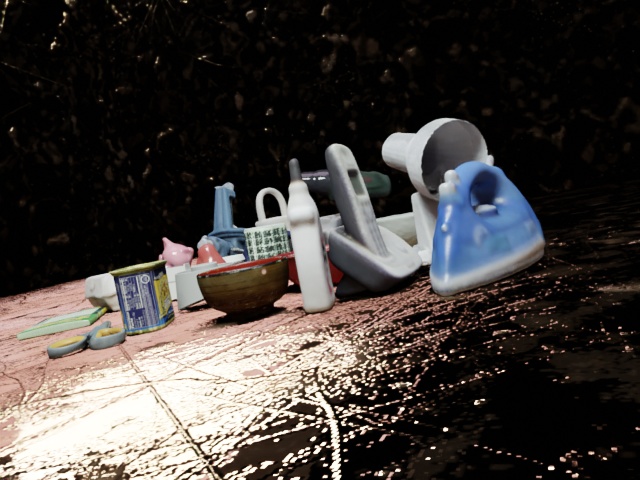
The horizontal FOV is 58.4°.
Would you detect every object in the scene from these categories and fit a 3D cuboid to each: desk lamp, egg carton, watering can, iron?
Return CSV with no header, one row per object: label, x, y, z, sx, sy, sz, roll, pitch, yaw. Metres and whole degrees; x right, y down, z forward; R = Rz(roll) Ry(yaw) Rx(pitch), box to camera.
desk lamp,0.166,-0.072,0.892,0.118,0.213,0.202,-12,3,-23
egg carton,-0.389,0.096,1.109,0.107,0.069,0.149,-13,3,-41
watering can,-0.102,-0.035,1.412,0.172,0.194,0.101,-10,3,23
iron,0.183,-0.030,0.679,0.118,0.141,0.259,-9,3,32

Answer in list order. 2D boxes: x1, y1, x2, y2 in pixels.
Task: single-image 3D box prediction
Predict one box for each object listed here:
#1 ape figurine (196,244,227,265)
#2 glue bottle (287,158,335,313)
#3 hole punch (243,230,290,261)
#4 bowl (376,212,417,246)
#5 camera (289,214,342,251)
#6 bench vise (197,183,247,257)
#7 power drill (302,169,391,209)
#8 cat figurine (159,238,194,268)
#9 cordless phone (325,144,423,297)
ape figurine,-0.191,0.052,1.011,0.078,0.092,0.076,-13,3,-41
glue bottle,-0.015,-0.007,0.655,0.037,0.173,0.078,-11,3,2
hole punch,-0.114,0.028,1.234,0.109,0.091,0.101,-12,3,-20
bowl,0.195,-0.022,1.233,0.167,0.075,0.167,-11,2,1
camera,0.010,0.004,1.130,0.136,0.101,0.144,-9,3,36
bench vise,-0.206,-0.023,1.300,0.121,0.220,0.207,-11,3,2
power drill,0.061,-0.069,1.335,0.230,0.208,0.075,-11,3,-8
cat figurine,-0.299,0.052,1.169,0.067,0.118,0.127,-13,3,-35
cordless phone,0.062,-0.031,0.726,0.094,0.185,0.148,-10,3,23
